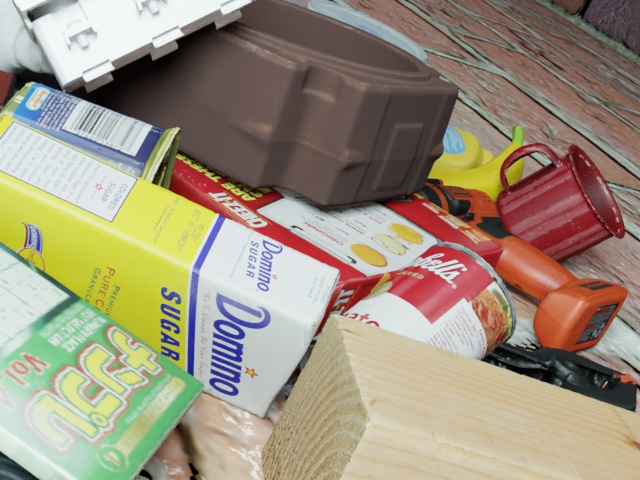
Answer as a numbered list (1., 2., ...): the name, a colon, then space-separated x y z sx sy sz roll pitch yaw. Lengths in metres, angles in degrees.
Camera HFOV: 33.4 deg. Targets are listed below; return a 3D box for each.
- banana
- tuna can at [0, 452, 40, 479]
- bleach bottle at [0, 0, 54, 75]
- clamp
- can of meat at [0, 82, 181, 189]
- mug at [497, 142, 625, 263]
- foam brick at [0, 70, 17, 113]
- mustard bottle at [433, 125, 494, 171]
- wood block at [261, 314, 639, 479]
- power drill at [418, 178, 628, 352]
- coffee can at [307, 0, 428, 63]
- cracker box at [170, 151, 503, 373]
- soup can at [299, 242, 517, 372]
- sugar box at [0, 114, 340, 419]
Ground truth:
1. banana: 0.119 -0.057 0.971 0.197 0.037 0.070 -12 66 -31
2. tuna can: -0.119 0.102 0.378 0.086 0.034 0.086 23 22 -10
3. bleach bottle: -0.254 -0.155 0.664 0.251 0.068 0.102 23 26 21
4. clamp: 0.156 0.101 0.687 0.171 0.039 0.120 12 28 -33
5. can of meat: -0.127 -0.028 0.571 0.084 0.102 0.057 21 48 -1
6. mug: 0.203 -0.034 0.941 0.117 0.082 0.093 49 28 -21
7. foam brick: -0.206 -0.058 0.587 0.053 0.078 0.051 21 21 -19
8. mustard bottle: 0.094 -0.091 1.031 0.191 0.058 0.096 18 25 -20
9. wood block: 0.087 0.120 0.496 0.206 0.090 0.091 19 22 -17
10. power drill: 0.134 0.014 0.835 0.188 0.057 0.184 39 24 29
11. coffee can: 0.009 -0.107 0.857 0.102 0.140 0.103 23 22 -10
12. cracker box: -0.005 0.001 0.690 0.164 0.072 0.213 35 24 27
13. soup can: 0.047 0.056 0.573 0.102 0.068 0.069 -35 58 -29
14. sugar box: -0.088 0.017 0.522 0.176 0.093 0.048 26 48 -1
